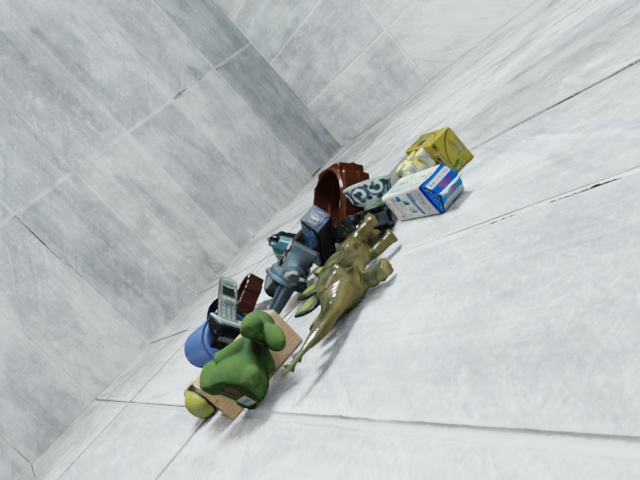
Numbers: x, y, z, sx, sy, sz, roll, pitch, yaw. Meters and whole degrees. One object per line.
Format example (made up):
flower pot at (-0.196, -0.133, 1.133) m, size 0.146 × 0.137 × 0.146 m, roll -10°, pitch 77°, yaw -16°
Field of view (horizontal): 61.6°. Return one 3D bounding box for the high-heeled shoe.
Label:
high-heeled shoe at (-0.092, 0.058, 1.531) m, size 0.145 × 0.086 × 0.248 m, roll 40°, pitch 109°, yaw 60°

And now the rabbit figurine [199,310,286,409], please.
rabbit figurine at (-0.131, 0.194, 0.973) m, size 0.159 × 0.121 × 0.170 m, roll 125°, pitch 164°, yaw -50°

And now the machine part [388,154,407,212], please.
machine part at (0.214, -0.153, 1.411) m, size 0.243 × 0.079 × 0.079 m, roll -47°, pitch 11°, yaw -29°

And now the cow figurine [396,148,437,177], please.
cow figurine at (0.240, -0.162, 1.296) m, size 0.068 × 0.098 × 0.167 m, roll -49°, pitch 5°, yaw 0°

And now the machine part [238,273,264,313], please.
machine part at (-0.222, 0.183, 1.585) m, size 0.179 × 0.056 × 0.179 m, roll -61°, pitch 11°, yaw 21°

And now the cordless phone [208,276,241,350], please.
cordless phone at (-0.191, 0.175, 1.286) m, size 0.088 × 0.146 × 0.184 m, roll -51°, pitch 30°, yaw 34°

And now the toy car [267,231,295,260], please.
toy car at (-0.086, 0.034, 1.669) m, size 0.109 × 0.162 × 0.102 m, roll -43°, pitch -39°, yaw -75°

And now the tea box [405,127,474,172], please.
tea box at (0.287, -0.210, 1.308) m, size 0.068 × 0.098 × 0.170 m, roll -44°, pitch 12°, yaw -4°

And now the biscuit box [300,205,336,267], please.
biscuit box at (-0.003, -0.004, 1.375) m, size 0.063 × 0.059 × 0.202 m, roll -49°, pitch -22°, yaw -22°

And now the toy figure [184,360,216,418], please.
toy figure at (-0.219, 0.301, 1.166) m, size 0.180 × 0.082 × 0.089 m, roll -43°, pitch 7°, yaw -14°

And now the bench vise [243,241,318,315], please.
bench vise at (-0.085, 0.117, 1.340) m, size 0.240 × 0.129 × 0.224 m, roll -62°, pitch 17°, yaw 9°

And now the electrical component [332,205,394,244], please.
electrical component at (0.106, -0.038, 1.278) m, size 0.115 × 0.058 × 0.134 m, roll -20°, pitch -2°, yaw -23°

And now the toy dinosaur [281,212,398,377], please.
toy dinosaur at (0.043, 0.083, 1.033) m, size 0.198 × 0.105 × 0.471 m, roll -48°, pitch 1°, yaw 29°

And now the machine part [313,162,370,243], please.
machine part at (0.053, -0.098, 1.451) m, size 0.201 × 0.087 × 0.201 m, roll 161°, pitch 111°, yaw -63°
